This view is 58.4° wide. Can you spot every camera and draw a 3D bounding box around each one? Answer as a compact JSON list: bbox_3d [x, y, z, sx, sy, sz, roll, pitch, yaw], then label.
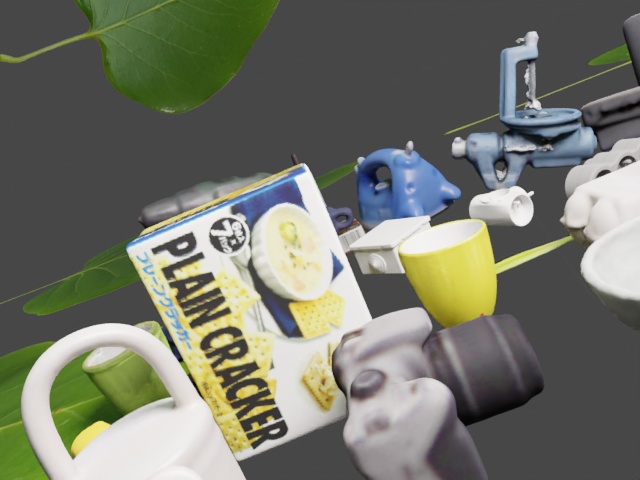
[{"bbox_3d":[0.084,0.101,0.403,0.136,0.101,0.143,-22,14,6],"label":"camera"}]

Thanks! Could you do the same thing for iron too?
[{"bbox_3d":[0.114,-0.093,0.981,0.119,0.141,0.257,-29,15,-22],"label":"iron"}]

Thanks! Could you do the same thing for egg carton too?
[{"bbox_3d":[0.330,-0.035,0.579,0.150,0.069,0.107,-23,14,0],"label":"egg carton"}]

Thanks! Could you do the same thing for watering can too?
[{"bbox_3d":[-0.103,0.141,0.353,0.172,0.194,0.101,-10,19,41],"label":"watering can"}]

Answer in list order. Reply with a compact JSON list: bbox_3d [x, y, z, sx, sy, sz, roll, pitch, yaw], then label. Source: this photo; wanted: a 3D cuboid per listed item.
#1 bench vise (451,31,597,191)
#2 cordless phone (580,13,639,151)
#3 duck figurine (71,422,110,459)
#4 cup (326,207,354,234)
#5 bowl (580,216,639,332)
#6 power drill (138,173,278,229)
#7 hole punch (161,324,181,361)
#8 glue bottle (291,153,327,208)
[{"bbox_3d":[0.305,-0.195,0.897,0.207,0.220,0.121,-23,14,1],"label":"bench vise"},{"bbox_3d":[0.473,-0.244,0.884,0.147,0.185,0.094,-14,17,32],"label":"cordless phone"},{"bbox_3d":[-0.177,0.196,0.493,0.077,0.086,0.104,-22,14,4],"label":"duck figurine"},{"bbox_3d":[0.008,0.003,0.890,0.117,0.095,0.092,-18,15,19],"label":"cup"},{"bbox_3d":[0.282,0.030,0.406,0.167,0.075,0.167,-22,14,6],"label":"bowl"},{"bbox_3d":[-0.133,0.001,0.887,0.230,0.208,0.075,-30,16,-24],"label":"power drill"},{"bbox_3d":[-0.174,0.107,0.803,0.101,0.091,0.109,-16,16,27],"label":"hole punch"},{"bbox_3d":[-0.017,-0.085,1.093,0.037,0.173,0.078,-21,15,9],"label":"glue bottle"}]
